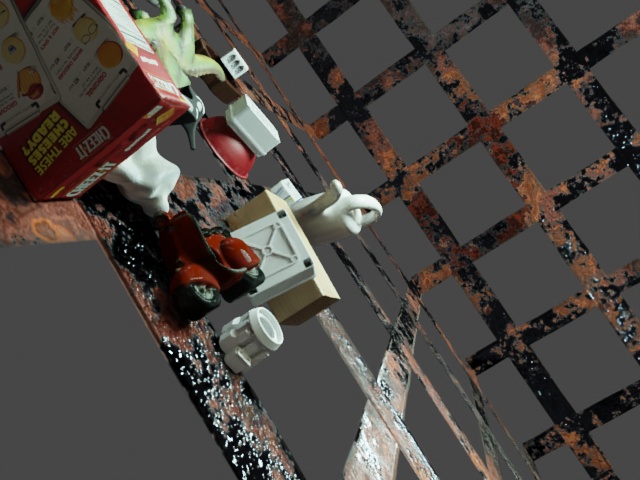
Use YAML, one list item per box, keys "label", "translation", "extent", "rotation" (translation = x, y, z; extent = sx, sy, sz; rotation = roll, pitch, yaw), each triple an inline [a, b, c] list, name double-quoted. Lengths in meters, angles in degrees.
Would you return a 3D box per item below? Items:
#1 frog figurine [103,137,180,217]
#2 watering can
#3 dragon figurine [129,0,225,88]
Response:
- label: "frog figurine"
  translation: [-0.235, -0.104, 0.617]
  extent: [0.140, 0.123, 0.156]
  rotation: [-123, -152, -50]
- label: "watering can"
  translation: [0.003, -0.053, 1.055]
  extent: [0.345, 0.223, 0.105]
  rotation: [23, 53, -69]
- label: "dragon figurine"
  translation: [-0.298, -0.360, 1.064]
  extent: [0.406, 0.121, 0.247]
  rotation: [31, 44, -59]
